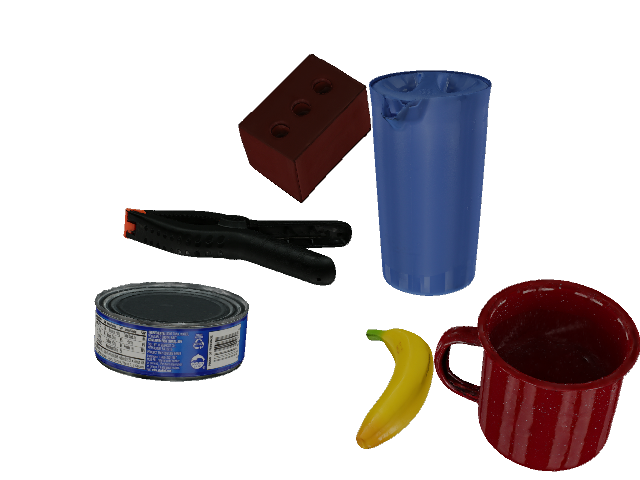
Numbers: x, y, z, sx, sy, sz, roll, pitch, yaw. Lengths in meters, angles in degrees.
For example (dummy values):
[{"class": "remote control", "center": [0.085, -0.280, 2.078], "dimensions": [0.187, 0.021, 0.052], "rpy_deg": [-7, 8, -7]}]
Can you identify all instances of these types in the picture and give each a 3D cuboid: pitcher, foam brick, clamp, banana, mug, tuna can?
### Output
[{"class": "pitcher", "center": [0.130, -0.069, 1.214], "dimensions": [0.149, 0.243, 0.145], "rpy_deg": [-5, 22, -8]}, {"class": "foam brick", "center": [-0.010, -0.078, 0.736], "dimensions": [0.053, 0.078, 0.051], "rpy_deg": [35, -19, 23]}, {"class": "clamp", "center": [-0.074, 0.000, 0.952], "dimensions": [0.210, 0.036, 0.164], "rpy_deg": [6, 12, -1]}, {"class": "banana", "center": [0.075, 0.135, 1.023], "dimensions": [0.070, 0.037, 0.197], "rpy_deg": [-23, 19, 15]}, {"class": "mug", "center": [0.126, 0.082, 0.645], "dimensions": [0.117, 0.081, 0.093], "rpy_deg": [8, 40, 11]}, {"class": "tuna can", "center": [-0.084, 0.050, 0.600], "dimensions": [0.086, 0.034, 0.086], "rpy_deg": [4, 12, -1]}]
